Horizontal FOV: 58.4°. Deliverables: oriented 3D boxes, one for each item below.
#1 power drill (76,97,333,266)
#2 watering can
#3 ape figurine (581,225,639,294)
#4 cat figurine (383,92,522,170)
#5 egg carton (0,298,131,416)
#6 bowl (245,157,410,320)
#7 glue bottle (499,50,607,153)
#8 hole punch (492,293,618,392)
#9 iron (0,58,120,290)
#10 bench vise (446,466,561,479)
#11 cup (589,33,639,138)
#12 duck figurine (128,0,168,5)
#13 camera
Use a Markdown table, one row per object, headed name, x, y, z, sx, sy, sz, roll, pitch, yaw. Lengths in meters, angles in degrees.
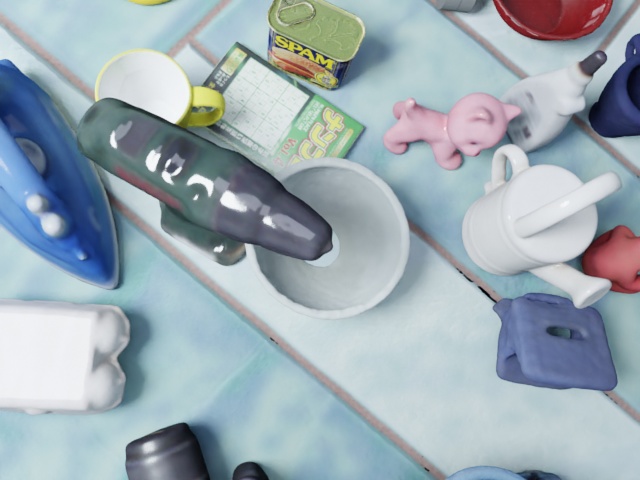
| name | x | y | z | sx | sy | sz | roll | pitch | yaw |
| --- | --- | --- | --- | --- | --- | --- | --- | --- | --- |
| power drill | -0.100 | -0.036 | 0.526 | 0.229 | 0.208 | 0.076 | 29 | 77 | -2 |
| watering can | 0.231 | -0.018 | 0.578 | 0.173 | 0.194 | 0.101 | 44 | 77 | 1 |
| ape figurine | 0.346 | 0.020 | 0.641 | 0.076 | 0.092 | 0.078 | 2 | 80 | -8 |
| cat figurine | 0.145 | -0.129 | 0.625 | 0.128 | 0.117 | 0.067 | 14 | 78 | -5 |
| egg carton | -0.260 | 0.112 | 0.547 | 0.150 | 0.069 | 0.107 | 4 | 79 | -8 |
| bowl | 0.006 | 0.002 | 0.603 | 0.167 | 0.074 | 0.167 | 1 | 80 | -8 |
| glue bottle | 0.252 | -0.155 | 0.617 | 0.037 | 0.173 | 0.078 | -20 | 83 | -11 |
| hole punch | 0.249 | 0.108 | 0.611 | 0.109 | 0.091 | 0.101 | 9 | 79 | -7 |
| iron | -0.279 | -0.066 | 0.539 | 0.119 | 0.141 | 0.258 | -36 | 87 | -12 |
| bench vise | 0.190 | 0.255 | 0.510 | 0.207 | 0.219 | 0.121 | -19 | 83 | -11 |
| cup | 0.362 | -0.171 | 0.675 | 0.092 | 0.095 | 0.118 | -5 | 81 | -9 |
| duck figurine | -0.190 | -0.313 | 0.625 | 0.104 | 0.086 | 0.077 | -9 | 81 | -10 |
| camera | -0.117 | 0.240 | 0.529 | 0.143 | 0.100 | 0.137 | -18 | 83 | -11 |
